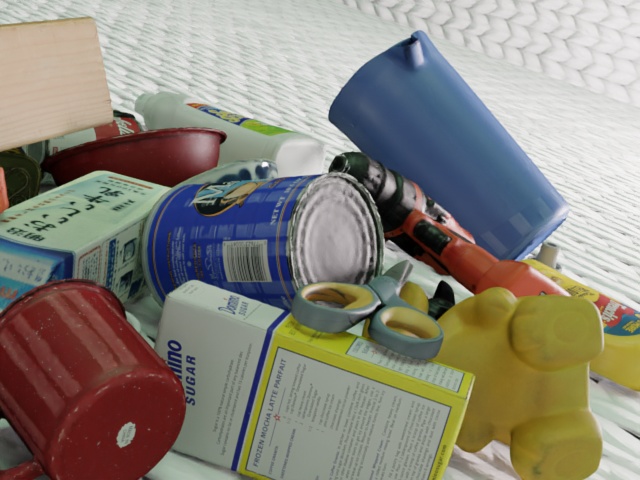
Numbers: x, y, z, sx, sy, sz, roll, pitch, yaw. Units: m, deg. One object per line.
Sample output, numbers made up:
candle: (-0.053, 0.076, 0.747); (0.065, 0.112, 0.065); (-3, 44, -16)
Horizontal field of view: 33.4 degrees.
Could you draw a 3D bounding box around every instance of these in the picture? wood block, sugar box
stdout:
wood block: (-0.254, -0.113, 0.801); (0.090, 0.091, 0.205); (-4, 12, 24)
sugar box: (-0.010, 0.094, 0.606); (0.176, 0.093, 0.048); (19, 17, 12)

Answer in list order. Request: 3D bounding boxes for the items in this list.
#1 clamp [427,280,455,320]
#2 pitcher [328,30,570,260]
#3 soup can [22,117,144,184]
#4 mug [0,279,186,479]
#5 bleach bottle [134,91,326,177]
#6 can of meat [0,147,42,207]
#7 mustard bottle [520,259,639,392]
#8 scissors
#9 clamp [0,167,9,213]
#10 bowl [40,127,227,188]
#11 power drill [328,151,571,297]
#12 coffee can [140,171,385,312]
clamp: (0.079, 0.061, 0.860); (0.120, 0.039, 0.171); (9, 15, -18)
pitcher: (0.129, -0.078, 1.081); (0.243, 0.145, 0.149); (49, 17, 12)
soup can: (-0.224, -0.084, 1.006); (0.102, 0.068, 0.069); (0, 24, -37)
mug: (-0.134, 0.086, 0.561); (0.117, 0.093, 0.082); (-31, 46, -23)
bleach bottle: (-0.119, -0.119, 1.202); (0.251, 0.068, 0.102); (24, 19, 32)
can of meat: (-0.295, -0.060, 0.897); (0.101, 0.057, 0.084); (5, 19, -29)
mustard bottle: (0.239, 0.079, 0.903); (0.192, 0.058, 0.096); (28, 23, 34)
scissors: (0.054, 0.040, 0.663); (0.096, 0.016, 0.201); (24, 15, 26)
clamp: (-0.286, -0.026, 0.731); (0.210, 0.036, 0.164); (-6, 7, 24)
bowl: (-0.154, -0.051, 0.917); (0.162, 0.055, 0.162); (-11, -4, -1)
power drill: (0.105, 0.008, 0.844); (0.184, 0.057, 0.188); (31, 8, -43)
coffee can: (-0.041, 0.008, 0.745); (0.141, 0.103, 0.102); (-2, 4, 39)
